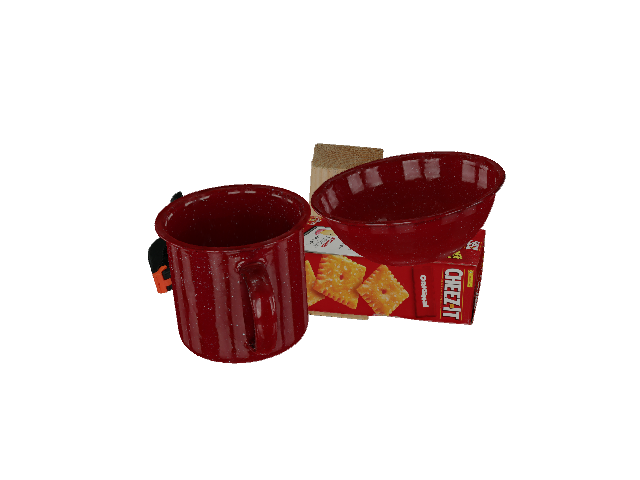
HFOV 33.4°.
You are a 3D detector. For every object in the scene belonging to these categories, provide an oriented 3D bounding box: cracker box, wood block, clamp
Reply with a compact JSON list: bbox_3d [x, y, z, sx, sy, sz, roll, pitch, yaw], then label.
[{"bbox_3d":[0.062,0.029,1.133,0.214,0.072,0.164,5,15,11],"label":"cracker box"},{"bbox_3d":[0.028,-0.012,1.384,0.090,0.206,0.090,5,25,2],"label":"wood block"},{"bbox_3d":[-0.139,-0.004,1.239,0.120,0.039,0.171,-6,38,20],"label":"clamp"}]

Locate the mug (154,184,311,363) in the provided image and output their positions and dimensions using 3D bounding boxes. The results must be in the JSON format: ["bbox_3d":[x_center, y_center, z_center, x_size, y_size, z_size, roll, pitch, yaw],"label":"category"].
[{"bbox_3d":[-0.046,0.026,0.639,0.093,0.081,0.117,-12,27,-16],"label":"mug"}]

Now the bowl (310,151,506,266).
[{"bbox_3d":[0.076,-0.022,0.889,0.162,0.055,0.162,-10,22,4],"label":"bowl"}]
